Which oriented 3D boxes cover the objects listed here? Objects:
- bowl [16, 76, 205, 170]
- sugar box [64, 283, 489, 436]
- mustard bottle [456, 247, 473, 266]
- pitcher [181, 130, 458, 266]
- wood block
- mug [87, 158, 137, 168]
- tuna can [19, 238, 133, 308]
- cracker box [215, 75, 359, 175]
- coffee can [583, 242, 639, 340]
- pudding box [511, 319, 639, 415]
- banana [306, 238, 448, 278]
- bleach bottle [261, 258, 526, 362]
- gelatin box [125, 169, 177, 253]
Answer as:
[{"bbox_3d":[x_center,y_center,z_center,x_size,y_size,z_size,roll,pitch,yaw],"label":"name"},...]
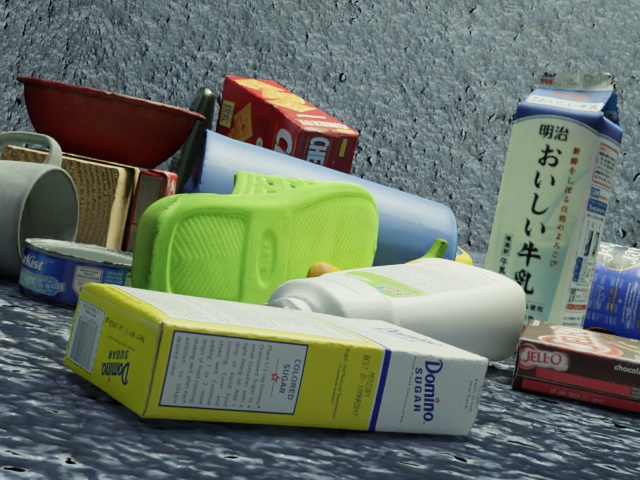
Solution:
[{"bbox_3d":[-0.182,-0.096,0.912,0.162,0.055,0.162,12,3,-1],"label":"bowl"},{"bbox_3d":[-0.018,0.057,0.495,0.175,0.048,0.093,13,1,-33],"label":"sugar box"},{"bbox_3d":[0.104,0.026,1.119,0.096,0.058,0.192,-7,25,-23],"label":"mustard bottle"},{"bbox_3d":[-0.006,0.001,0.942,0.242,0.149,0.145,13,-12,-11],"label":"pitcher"},{"bbox_3d":[-0.211,-0.026,0.901,0.090,0.090,0.206,11,3,-6],"label":"wood block"},{"bbox_3d":[-0.246,-0.050,1.171,0.117,0.093,0.081,-8,-4,38],"label":"mug"},{"bbox_3d":[-0.154,0.023,0.705,0.086,0.034,0.086,11,3,-1],"label":"tuna can"},{"bbox_3d":[-0.051,-0.068,1.128,0.072,0.164,0.214,3,20,-27],"label":"cracker box"},{"bbox_3d":[0.292,0.055,1.067,0.140,0.103,0.102,12,4,30],"label":"coffee can"},{"bbox_3d":[0.180,0.084,0.724,0.090,0.039,0.113,12,3,14],"label":"pudding box"},{"bbox_3d":[0.037,0.038,0.807,0.037,0.070,0.197,18,15,28],"label":"banana"},{"bbox_3d":[0.039,0.049,0.688,0.103,0.068,0.250,13,6,34],"label":"bleach bottle"},{"bbox_3d":[-0.156,-0.021,0.990,0.030,0.089,0.073,10,3,-2],"label":"gelatin box"}]
